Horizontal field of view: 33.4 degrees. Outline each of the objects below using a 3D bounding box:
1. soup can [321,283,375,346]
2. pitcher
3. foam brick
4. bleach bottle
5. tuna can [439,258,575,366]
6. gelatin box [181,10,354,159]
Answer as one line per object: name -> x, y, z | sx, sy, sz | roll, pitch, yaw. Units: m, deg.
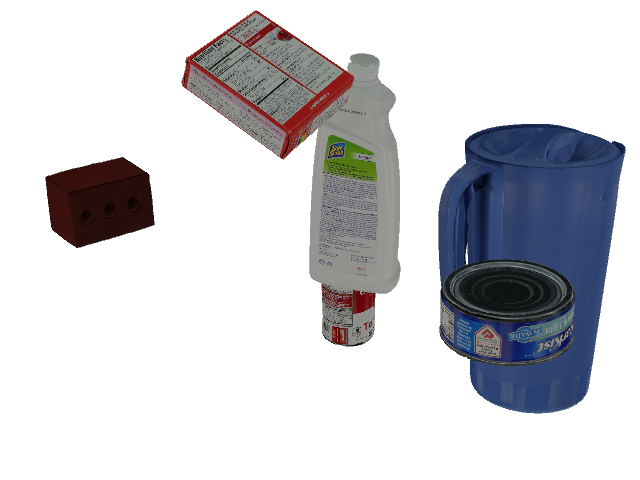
soup can -> 0.034, 0.071, 1.313 | 0.068, 0.102, 0.068 | 0, 31, 0
pitcher -> 0.181, 0.027, 0.937 | 0.149, 0.243, 0.145 | 3, 21, 10
foam brick -> -0.194, -0.035, 0.938 | 0.078, 0.053, 0.051 | -19, 31, -30
bleach bottle -> 0.043, -0.069, 1.106 | 0.102, 0.251, 0.068 | 9, 31, 8
tuna can -> 0.119, 0.044, 0.683 | 0.086, 0.034, 0.086 | -2, 25, 1
gelatin box -> -0.035, -0.104, 0.705 | 0.089, 0.030, 0.073 | 36, 54, 13
